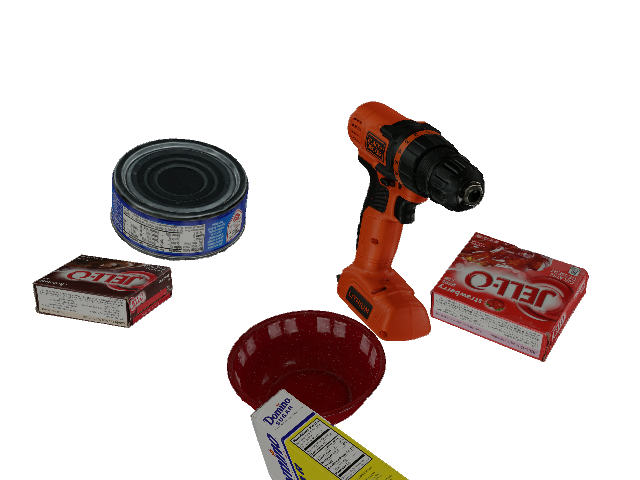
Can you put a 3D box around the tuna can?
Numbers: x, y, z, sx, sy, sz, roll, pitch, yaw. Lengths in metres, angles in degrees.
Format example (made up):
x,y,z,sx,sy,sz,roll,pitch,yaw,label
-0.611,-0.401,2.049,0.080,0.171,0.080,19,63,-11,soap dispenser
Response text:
x,y,z,sx,sy,sz,roll,pitch,yaw,label
-0.088,-0.028,0.669,0.086,0.034,0.086,6,39,-5,tuna can

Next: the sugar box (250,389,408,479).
x,y,z,sx,sy,sz,roll,pitch,yaw,label
0.021,0.201,0.861,0.176,0.093,0.048,26,53,39,sugar box

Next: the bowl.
x,y,z,sx,sy,sz,roll,pitch,yaw,label
-0.013,0.142,1.093,0.162,0.055,0.162,-3,36,2,bowl

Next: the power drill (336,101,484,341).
x,y,z,sx,sy,sz,roll,pitch,yaw,label
0.073,-0.011,0.926,0.057,0.188,0.185,-4,26,-24,power drill

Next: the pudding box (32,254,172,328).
x,y,z,sx,sy,sz,roll,pitch,yaw,label
-0.222,0.051,1.094,0.114,0.039,0.090,5,19,20,pudding box

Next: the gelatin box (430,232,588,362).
x,y,z,sx,sy,sz,roll,pitch,yaw,label
0.132,0.037,0.748,0.089,0.030,0.073,21,46,24,gelatin box
